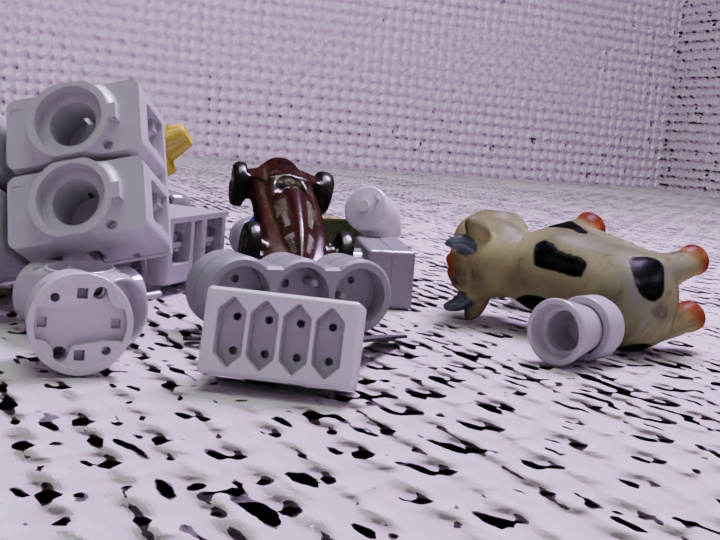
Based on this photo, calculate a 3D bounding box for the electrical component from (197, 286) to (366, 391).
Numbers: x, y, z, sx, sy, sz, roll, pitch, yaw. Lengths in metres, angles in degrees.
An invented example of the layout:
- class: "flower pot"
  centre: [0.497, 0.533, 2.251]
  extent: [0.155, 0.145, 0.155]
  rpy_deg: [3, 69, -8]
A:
- class: "electrical component"
  centre: [-0.040, 0.039, 0.601]
  extent: [0.083, 0.047, 0.075]
  rpy_deg: [6, -6, 5]

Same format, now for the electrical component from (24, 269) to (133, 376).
- class: "electrical component"
  centre: [-0.156, 0.026, 0.590]
  extent: [0.055, 0.055, 0.047]
  rpy_deg: [2, 5, -22]

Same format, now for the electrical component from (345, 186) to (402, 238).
- class: "electrical component"
  centre: [0.017, -0.045, 0.951]
  extent: [0.040, 0.040, 0.078]
  rpy_deg: [9, -12, 27]

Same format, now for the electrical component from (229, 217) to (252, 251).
- class: "electrical component"
  centre: [-0.102, -0.027, 1.045]
  extent: [0.040, 0.040, 0.046]
  rpy_deg: [2, 15, -25]

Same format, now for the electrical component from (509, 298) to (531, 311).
- class: "electrical component"
  centre: [0.154, 0.006, 0.929]
  extent: [0.055, 0.055, 0.047]
  rpy_deg: [8, 5, 19]

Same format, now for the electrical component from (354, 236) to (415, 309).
- class: "electrical component"
  centre: [0.000, 0.000, 0.891]
  extent: [0.076, 0.047, 0.083]
  rpy_deg: [3, 10, -9]

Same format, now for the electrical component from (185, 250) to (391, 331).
- class: "electrical component"
  centre: [-0.055, 0.013, 0.748]
  extent: [0.138, 0.052, 0.074]
  rpy_deg: [1, 7, -29]

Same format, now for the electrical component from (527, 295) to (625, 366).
- class: "electrical component"
  centre: [0.146, 0.040, 0.721]
  extent: [0.045, 0.045, 0.055]
  rpy_deg: [13, 11, 42]

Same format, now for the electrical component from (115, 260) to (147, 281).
- class: "electrical component"
  centre: [-0.181, -0.003, 0.778]
  extent: [0.055, 0.055, 0.047]
  rpy_deg: [4, 5, -8]

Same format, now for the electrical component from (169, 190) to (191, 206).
- class: "electrical component"
  centre: [-0.226, -0.056, 1.110]
  extent: [0.095, 0.053, 0.059]
  rpy_deg: [-1, 11, -38]

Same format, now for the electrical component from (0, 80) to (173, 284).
- class: "electrical component"
  centre: [-0.225, -0.054, 0.703]
  extent: [0.186, 0.105, 0.060]
  rpy_deg: [-9, -19, 6]

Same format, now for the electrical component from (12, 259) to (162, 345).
- class: "electrical component"
  centre: [-0.160, 0.018, 0.672]
  extent: [0.077, 0.044, 0.079]
  rpy_deg: [11, 13, 36]

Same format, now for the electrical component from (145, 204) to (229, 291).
- class: "electrical component"
  centre: [-0.217, -0.026, 0.887]
  extent: [0.186, 0.060, 0.105]
  rpy_deg: [8, 9, 18]
